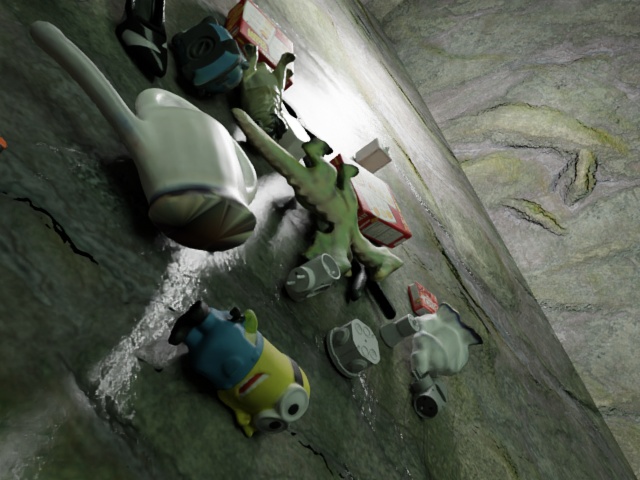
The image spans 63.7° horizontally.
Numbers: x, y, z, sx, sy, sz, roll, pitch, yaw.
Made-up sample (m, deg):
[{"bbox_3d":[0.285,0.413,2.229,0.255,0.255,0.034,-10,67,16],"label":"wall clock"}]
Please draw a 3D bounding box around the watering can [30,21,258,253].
[{"bbox_3d":[-0.189,-0.107,0.637,0.344,0.103,0.229,25,39,-53],"label":"watering can"}]

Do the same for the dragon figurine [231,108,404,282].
[{"bbox_3d":[0.003,-0.045,0.890,0.406,0.120,0.249,29,35,-37],"label":"dragon figurine"}]

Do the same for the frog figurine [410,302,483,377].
[{"bbox_3d":[0.227,0.219,1.027,0.162,0.122,0.136,-40,107,-30],"label":"frog figurine"}]
